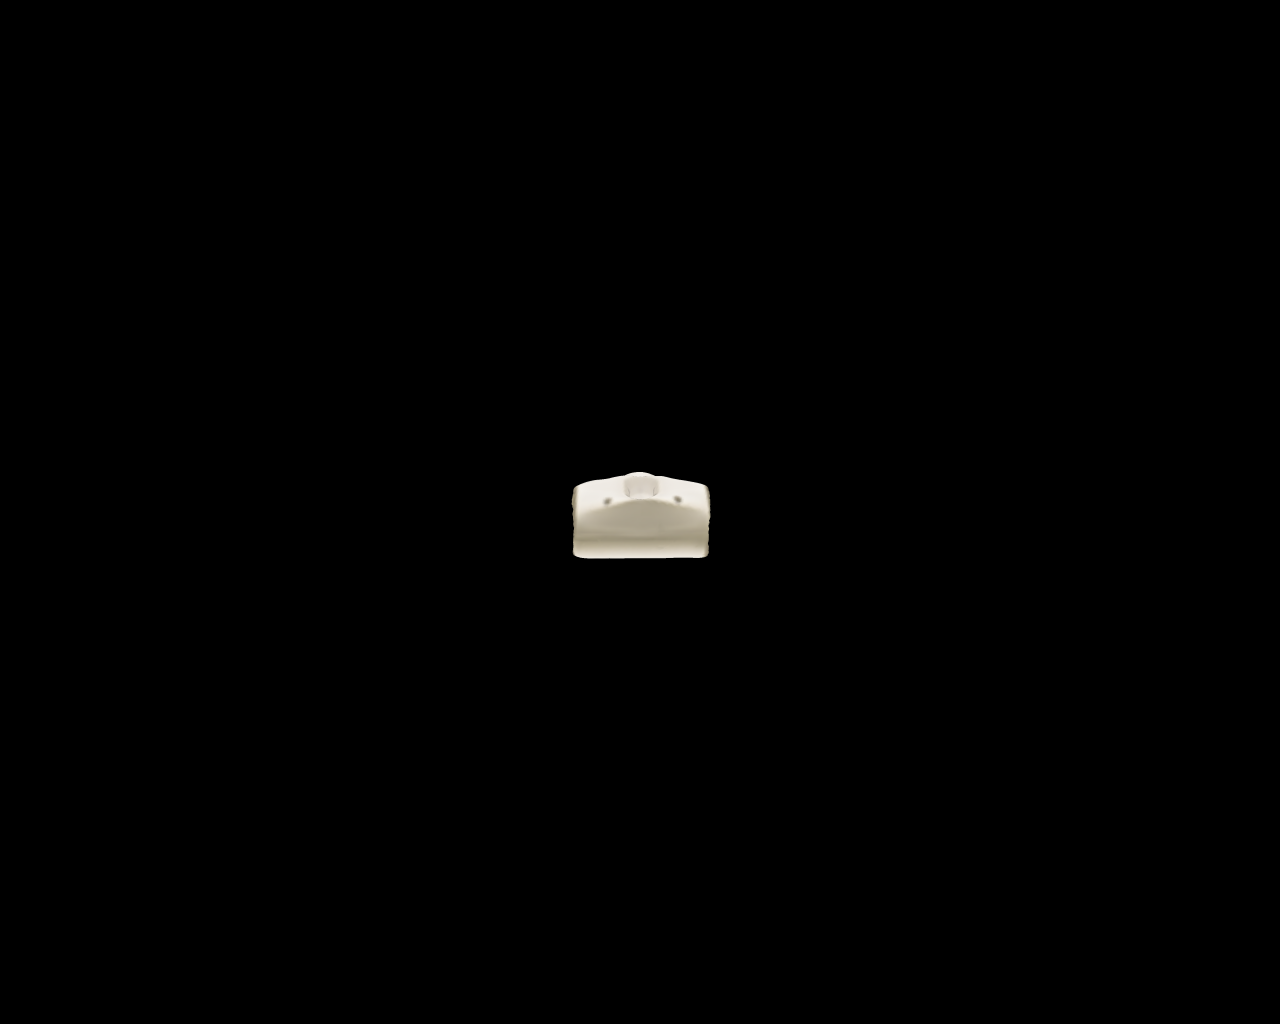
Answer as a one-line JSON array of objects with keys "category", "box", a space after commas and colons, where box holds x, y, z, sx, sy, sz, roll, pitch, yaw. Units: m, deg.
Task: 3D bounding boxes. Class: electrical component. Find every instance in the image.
[{"category": "electrical component", "box": [0.001, -0.003, 0.650, 0.077, 0.043, 0.079, 0, 24, 0]}]
